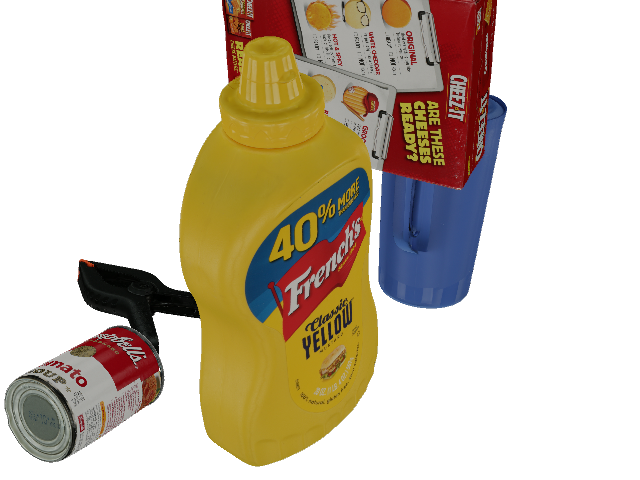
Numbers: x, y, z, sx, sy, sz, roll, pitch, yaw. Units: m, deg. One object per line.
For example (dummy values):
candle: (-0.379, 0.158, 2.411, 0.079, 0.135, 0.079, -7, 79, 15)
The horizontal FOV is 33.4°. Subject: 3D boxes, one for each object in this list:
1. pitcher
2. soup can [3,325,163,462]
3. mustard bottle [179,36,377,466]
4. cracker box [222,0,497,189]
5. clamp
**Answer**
pitcher: (0.124, -0.045, 1.203, 0.149, 0.243, 0.145, -6, 27, -19)
soup can: (-0.174, 0.112, 0.789, 0.069, 0.068, 0.102, 0, 16, 31)
mustard bottle: (-0.016, 0.002, 0.456, 0.058, 0.192, 0.096, 28, 47, 33)
cracker box: (0.030, -0.147, 0.867, 0.214, 0.164, 0.072, 14, 40, 20)
clamp: (-0.198, 0.069, 1.169, 0.210, 0.036, 0.164, 19, 21, 25)
